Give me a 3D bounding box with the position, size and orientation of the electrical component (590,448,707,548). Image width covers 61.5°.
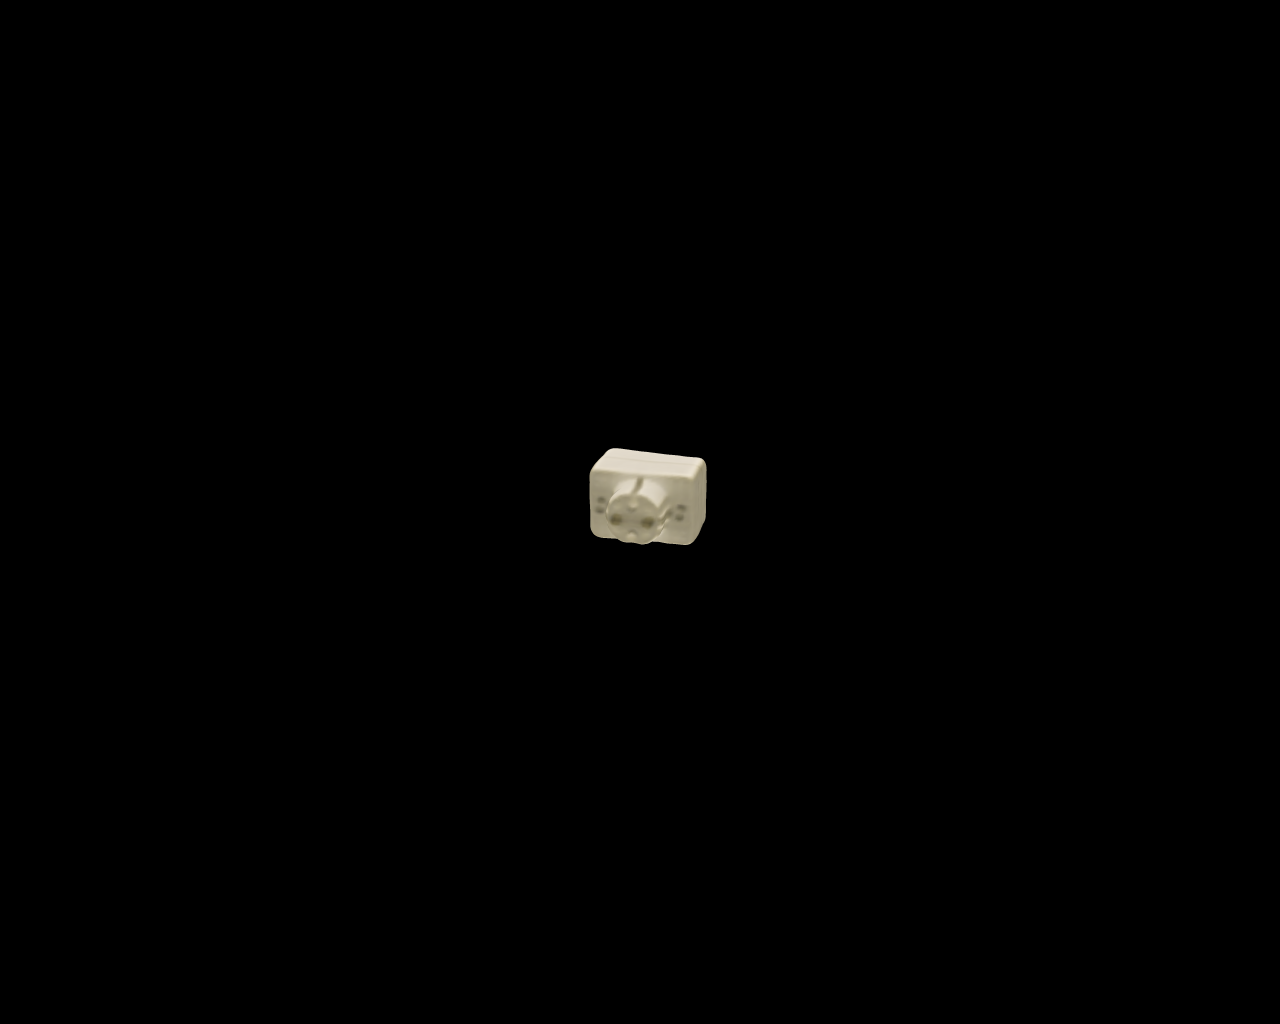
[{"bbox_3d":[0.001,-0.003,0.650,0.066,0.047,0.077,6,24,14],"label":"electrical component"}]
